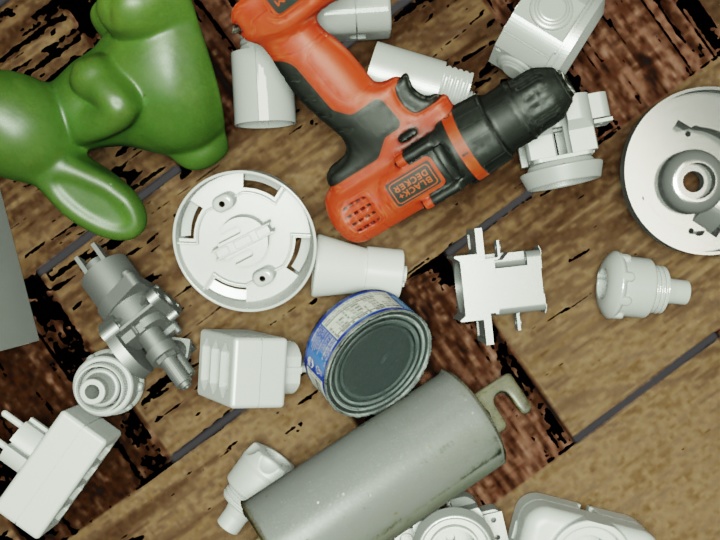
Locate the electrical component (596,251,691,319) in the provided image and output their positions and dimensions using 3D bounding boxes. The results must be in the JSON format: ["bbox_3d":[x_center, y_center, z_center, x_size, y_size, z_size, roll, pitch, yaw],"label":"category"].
[{"bbox_3d":[0.200,0.013,0.756,0.062,0.048,0.048,6,91,-6],"label":"electrical component"}]

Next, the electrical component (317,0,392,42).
[{"bbox_3d":[-0.011,-0.209,0.747,0.059,0.053,0.095,-4,91,0],"label":"electrical component"}]

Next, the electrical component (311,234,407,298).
[{"bbox_3d":[0.000,0.000,0.757,0.065,0.044,0.044,6,91,-5],"label":"electrical component"}]

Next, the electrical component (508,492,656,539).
[{"bbox_3d":[0.155,0.196,0.751,0.095,0.059,0.053,14,91,0],"label":"electrical component"}]

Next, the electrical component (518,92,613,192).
[{"bbox_3d":[0.137,-0.087,0.748,0.078,0.058,0.057,-11,88,0],"label":"electrical component"}]

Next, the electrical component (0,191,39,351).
[{"bbox_3d":[-0.284,-0.031,0.724,0.060,0.105,0.186,-14,91,0],"label":"electrical component"}]

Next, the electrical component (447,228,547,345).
[{"bbox_3d":[0.097,0.010,0.757,0.064,0.042,0.081,-7,92,-3],"label":"electrical component"}]

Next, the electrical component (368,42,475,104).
[{"bbox_3d":[0.045,-0.127,0.753,0.081,0.043,0.043,17,91,0],"label":"electrical component"}]

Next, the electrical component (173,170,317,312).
[{"bbox_3d":[-0.079,-0.022,0.742,0.099,0.064,0.099,0,102,-1],"label":"electrical component"}]

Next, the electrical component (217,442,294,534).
[{"bbox_3d":[-0.076,0.157,0.758,0.043,0.043,0.062,36,93,-1],"label":"electrical component"}]

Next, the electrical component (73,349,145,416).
[{"bbox_3d":[-0.179,0.081,0.747,0.048,0.062,0.048,0,91,0],"label":"electrical component"}]

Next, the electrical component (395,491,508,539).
[{"bbox_3d":[0.064,0.190,0.752,0.078,0.057,0.058,-13,91,0],"label":"electrical component"}]

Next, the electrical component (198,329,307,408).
[{"bbox_3d":[-0.065,0.068,0.750,0.077,0.066,0.047,3,91,-29],"label":"electrical component"}]

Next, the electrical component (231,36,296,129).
[{"bbox_3d":[-0.068,-0.142,0.753,0.043,0.043,0.081,-3,91,0],"label":"electrical component"}]

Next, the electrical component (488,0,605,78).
[{"bbox_3d":[0.128,-0.162,0.735,0.051,0.080,0.080,32,91,4],"label":"electrical component"}]

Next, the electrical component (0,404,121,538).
[{"bbox_3d":[-0.227,0.129,0.756,0.076,0.047,0.083,35,90,1],"label":"electrical component"}]
